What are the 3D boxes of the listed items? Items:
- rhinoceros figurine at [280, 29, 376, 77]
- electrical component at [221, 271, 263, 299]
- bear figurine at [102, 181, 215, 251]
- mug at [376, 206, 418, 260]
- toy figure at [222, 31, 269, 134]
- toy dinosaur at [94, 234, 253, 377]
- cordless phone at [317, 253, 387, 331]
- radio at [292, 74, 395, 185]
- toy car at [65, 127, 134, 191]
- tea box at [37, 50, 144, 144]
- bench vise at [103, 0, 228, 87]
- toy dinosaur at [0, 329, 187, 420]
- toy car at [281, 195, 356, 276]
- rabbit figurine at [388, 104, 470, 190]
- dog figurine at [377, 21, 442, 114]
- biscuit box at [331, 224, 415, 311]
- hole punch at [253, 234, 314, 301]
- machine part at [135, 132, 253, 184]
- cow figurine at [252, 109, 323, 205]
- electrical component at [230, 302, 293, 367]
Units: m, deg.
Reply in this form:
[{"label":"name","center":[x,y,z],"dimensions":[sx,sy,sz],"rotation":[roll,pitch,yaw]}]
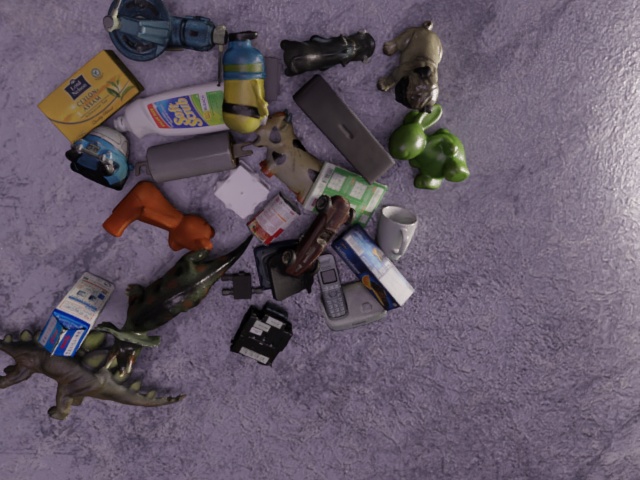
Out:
[{"label":"rhinoceros figurine","center":[0.015,-0.363,1.032],"dimensions":[0.190,0.112,0.073],"rotation":[-17,107,-22]},{"label":"electrical component","center":[-0.177,0.102,1.221],"dimensions":[0.094,0.021,0.063],"rotation":[0,109,-7]},{"label":"bear figurine","center":[-0.322,-0.028,1.110],"dimensions":[0.132,0.120,0.195],"rotation":[-43,114,12]},{"label":"mug","center":[0.168,-0.004,1.187],"dimensions":[0.081,0.110,0.107],"rotation":[0,125,-18]},{"label":"toy figure","center":[-0.142,-0.289,0.991],"dimensions":[0.089,0.082,0.180],"rotation":[-4,110,2]},{"label":"toy dinosaur","center":[-0.309,0.119,1.122],"dimensions":[0.405,0.192,0.131],"rotation":[-39,111,8]},{"label":"cordless phone","center":[0.065,0.105,1.223],"dimensions":[0.147,0.089,0.184],"rotation":[-15,106,-1]},{"label":"radio","center":[0.044,-0.224,1.075],"dimensions":[0.073,0.131,0.229],"rotation":[-41,109,8]},{"label":"toy car","center":[-0.421,-0.168,1.042],"dimensions":[0.109,0.161,0.103],"rotation":[23,74,-6]},{"label":"tea box","center":[-0.437,-0.274,1.032],"dimensions":[0.169,0.068,0.098],"rotation":[-38,110,8]},{"label":"bench vise","center":[-0.285,-0.365,0.939],"dimensions":[0.224,0.241,0.128],"rotation":[21,109,3]},{"label":"toy dinosaur","center":[-0.540,0.298,1.205],"dimensions":[0.471,0.105,0.198],"rotation":[33,99,-21]},{"label":"toy car","center":[-0.002,-0.003,1.126],"dimensions":[0.089,0.053,0.202],"rotation":[24,104,-43]},{"label":"rabbit figurine","center":[0.215,-0.195,1.095],"dimensions":[0.170,0.121,0.159],"rotation":[13,79,-37]},{"label":"dog figurine","center":[0.195,-0.335,1.024],"dimensions":[0.121,0.191,0.172],"rotation":[5,107,-9]},{"label":"biscuit box","center":[0.116,0.061,1.189],"dimensions":[0.202,0.063,0.059],"rotation":[50,60,-3]},{"label":"hole punch","center":[-0.081,0.061,1.195],"dimensions":[0.116,0.092,0.142],"rotation":[-21,111,-31]},{"label":"machine part","center":[-0.254,-0.166,1.080],"dimensions":[0.243,0.079,0.079],"rotation":[-10,111,5]},{"label":"cow figurine","center":[-0.065,-0.179,1.103],"dimensions":[0.194,0.086,0.127],"rotation":[40,99,-21]},{"label":"electrical component","center":[-0.130,0.215,1.249],"dimensions":[0.115,0.058,0.134],"rotation":[29,103,-18]}]
